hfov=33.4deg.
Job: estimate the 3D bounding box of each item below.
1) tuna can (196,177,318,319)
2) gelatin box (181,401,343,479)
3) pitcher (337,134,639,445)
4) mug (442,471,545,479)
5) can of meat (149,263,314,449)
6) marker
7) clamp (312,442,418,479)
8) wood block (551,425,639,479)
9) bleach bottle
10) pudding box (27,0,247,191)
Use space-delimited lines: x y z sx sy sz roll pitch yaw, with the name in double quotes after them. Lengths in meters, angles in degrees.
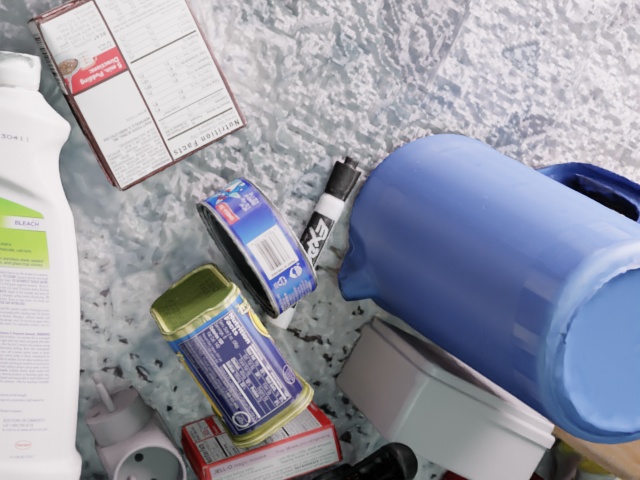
-0.038 0.004 0.656 0.033 0.086 0.086 -34 109 -11 "tuna can"
-0.039 0.132 0.686 0.089 0.073 0.030 -17 105 -15 "gelatin box"
0.126 0.017 0.627 0.144 0.243 0.149 21 97 -23 "pitcher"
0.130 0.211 0.752 0.093 0.082 0.117 0 100 -18 "mug"
-0.058 0.067 0.654 0.057 0.102 0.084 -35 107 -8 "can of meat"
-0.005 0.001 0.701 0.020 0.020 0.121 25 92 -21 "marker"
0.021 0.155 0.657 0.120 0.171 0.039 -24 78 16 "clamp"
0.207 0.104 0.690 0.090 0.206 0.090 24 92 -21 "wood block"
-0.181 0.018 0.625 0.102 0.068 0.251 5 97 -20 "bleach bottle"
-0.108 -0.098 0.639 0.090 0.039 0.113 -29 110 -12 "pudding box"
